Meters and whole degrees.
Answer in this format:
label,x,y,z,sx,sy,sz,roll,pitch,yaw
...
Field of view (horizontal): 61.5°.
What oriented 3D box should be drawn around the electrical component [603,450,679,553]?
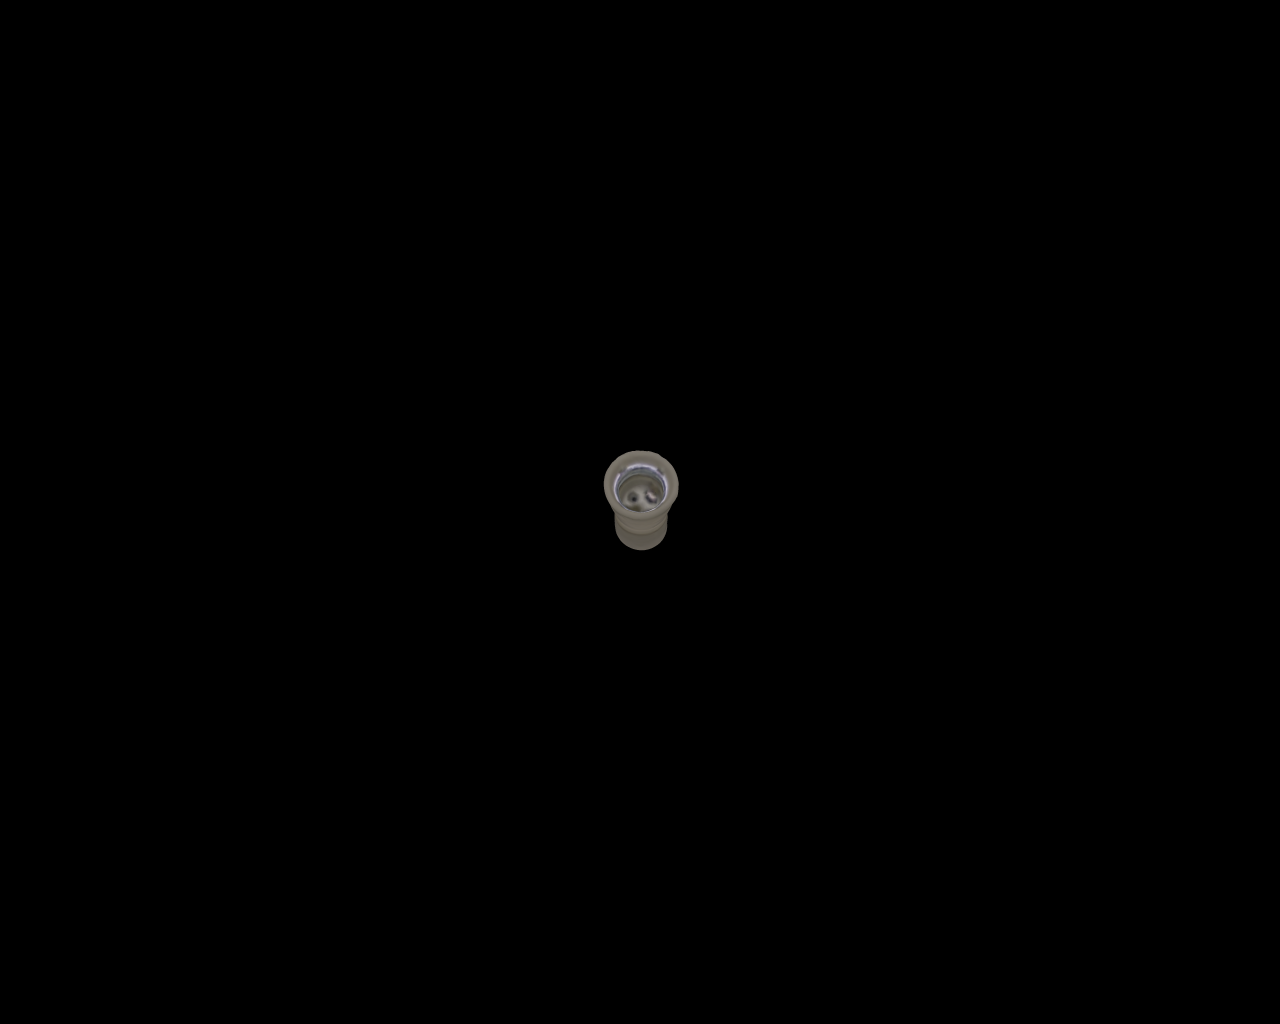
label,x,y,z,sx,sy,sz,roll,pitch,yaw
electrical component,0.001,-0.003,0.650,0.044,0.044,0.065,0,-27,0
